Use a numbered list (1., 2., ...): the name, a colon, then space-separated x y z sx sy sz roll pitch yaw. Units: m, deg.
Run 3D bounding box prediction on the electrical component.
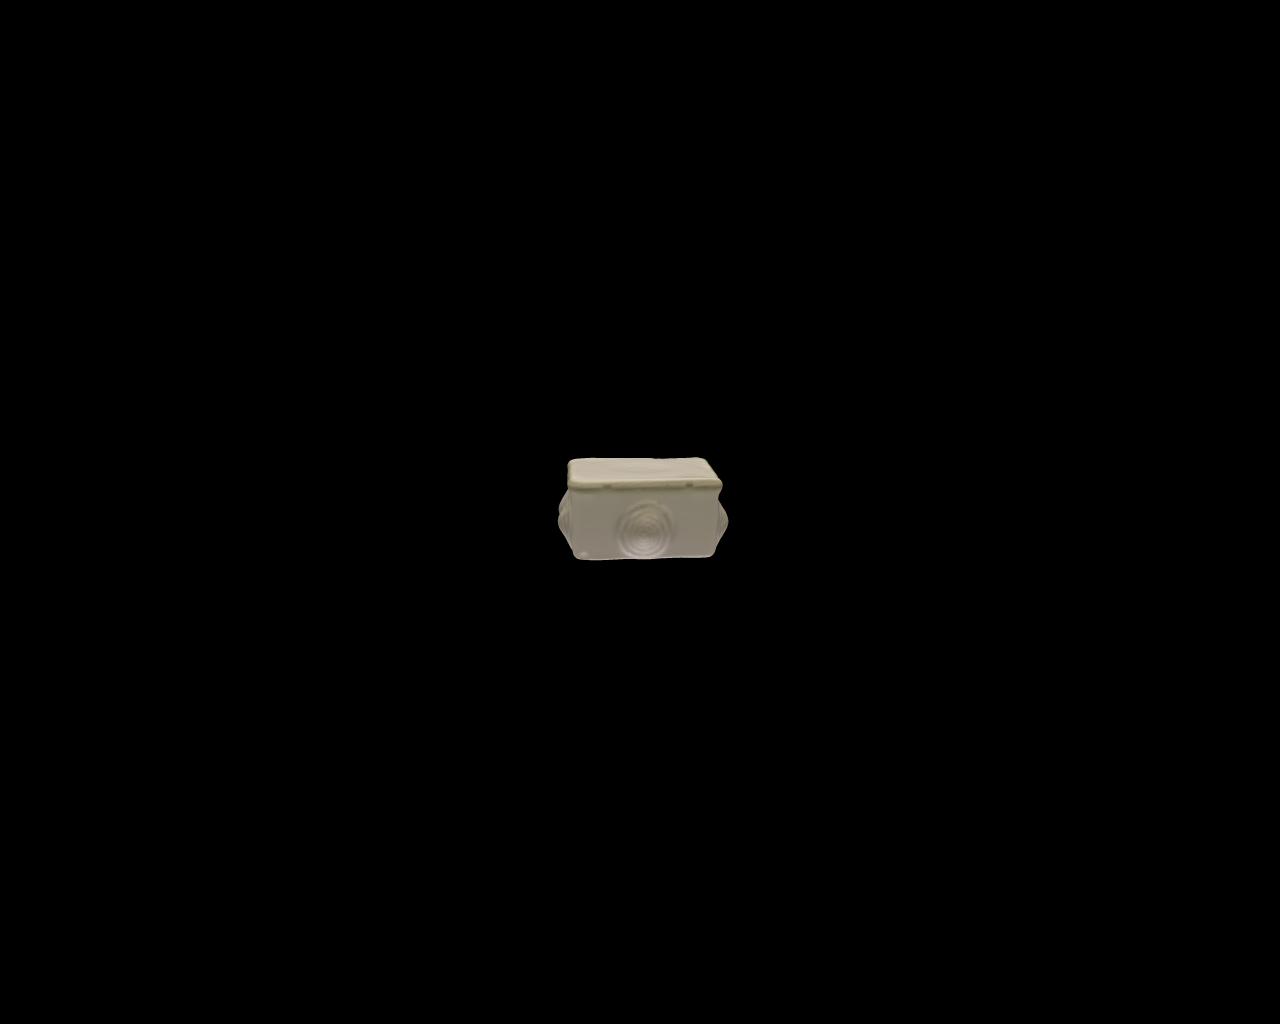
1. electrical component: 0.001 -0.003 0.650 0.100 0.048 0.100 -1 11 -4
